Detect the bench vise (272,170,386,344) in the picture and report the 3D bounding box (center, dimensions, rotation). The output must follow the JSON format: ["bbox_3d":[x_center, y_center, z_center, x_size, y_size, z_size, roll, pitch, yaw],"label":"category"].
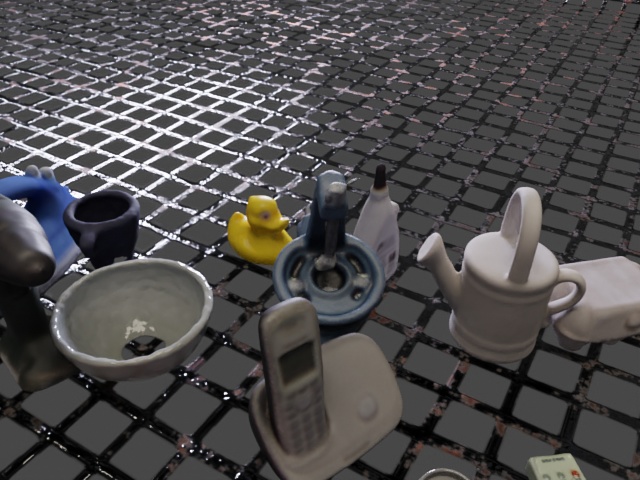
[{"bbox_3d":[-0.005,0.005,0.633,0.122,0.220,0.206,-14,39,-20],"label":"bench vise"}]

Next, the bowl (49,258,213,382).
[{"bbox_3d":[-0.196,0.097,0.622,0.167,0.075,0.167,1,36,-1],"label":"bowl"}]

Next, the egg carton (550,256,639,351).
[{"bbox_3d":[0.333,0.076,0.677,0.150,0.069,0.107,-8,37,-12],"label":"egg carton"}]

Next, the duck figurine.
[{"bbox_3d":[-0.081,-0.022,0.780,0.104,0.086,0.078,23,41,27],"label":"duck figurine"}]

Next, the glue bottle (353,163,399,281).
[{"bbox_3d":[0.070,-0.017,0.705,0.037,0.173,0.078,29,44,32],"label":"glue bottle"}]

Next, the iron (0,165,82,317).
[{"bbox_3d":[-0.384,-0.019,0.716,0.118,0.141,0.258,11,37,13],"label":"iron"}]

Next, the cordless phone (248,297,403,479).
[{"bbox_3d":[0.007,0.117,0.509,0.148,0.185,0.093,-26,44,-32],"label":"cordless phone"}]

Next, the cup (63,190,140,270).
[{"bbox_3d":[-0.273,0.004,0.729,0.091,0.095,0.117,-1,36,-3],"label":"cup"}]

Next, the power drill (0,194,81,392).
[{"bbox_3d":[-0.300,0.047,0.572,0.076,0.208,0.228,-29,46,-35],"label":"power drill"}]

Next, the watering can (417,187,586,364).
[{"bbox_3d":[0.197,0.034,0.623,0.173,0.194,0.100,-5,37,-9],"label":"watering can"}]
